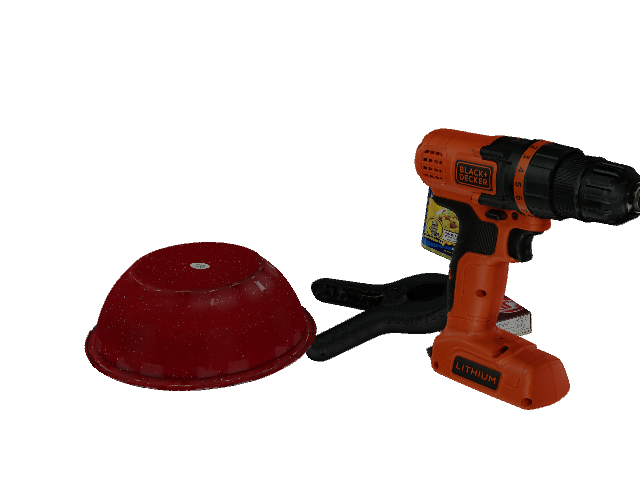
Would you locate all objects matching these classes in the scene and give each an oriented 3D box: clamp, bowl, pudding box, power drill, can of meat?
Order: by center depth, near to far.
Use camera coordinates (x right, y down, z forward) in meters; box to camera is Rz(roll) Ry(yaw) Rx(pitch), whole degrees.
[{"bbox_3d":[-0.084,0.042,0.738,0.162,0.055,0.162,-2,21,0],"label":"bowl"},{"bbox_3d":[0.142,0.019,0.755,0.057,0.188,0.185,-12,21,-38],"label":"power drill"},{"bbox_3d":[0.064,0.068,0.994,0.172,0.039,0.120,-7,35,17],"label":"clamp"},{"bbox_3d":[0.162,-0.022,1.179,0.057,0.084,0.102,-17,31,-43],"label":"can of meat"},{"bbox_3d":[0.232,0.115,1.527,0.113,0.039,0.090,-15,20,-16],"label":"pudding box"}]
